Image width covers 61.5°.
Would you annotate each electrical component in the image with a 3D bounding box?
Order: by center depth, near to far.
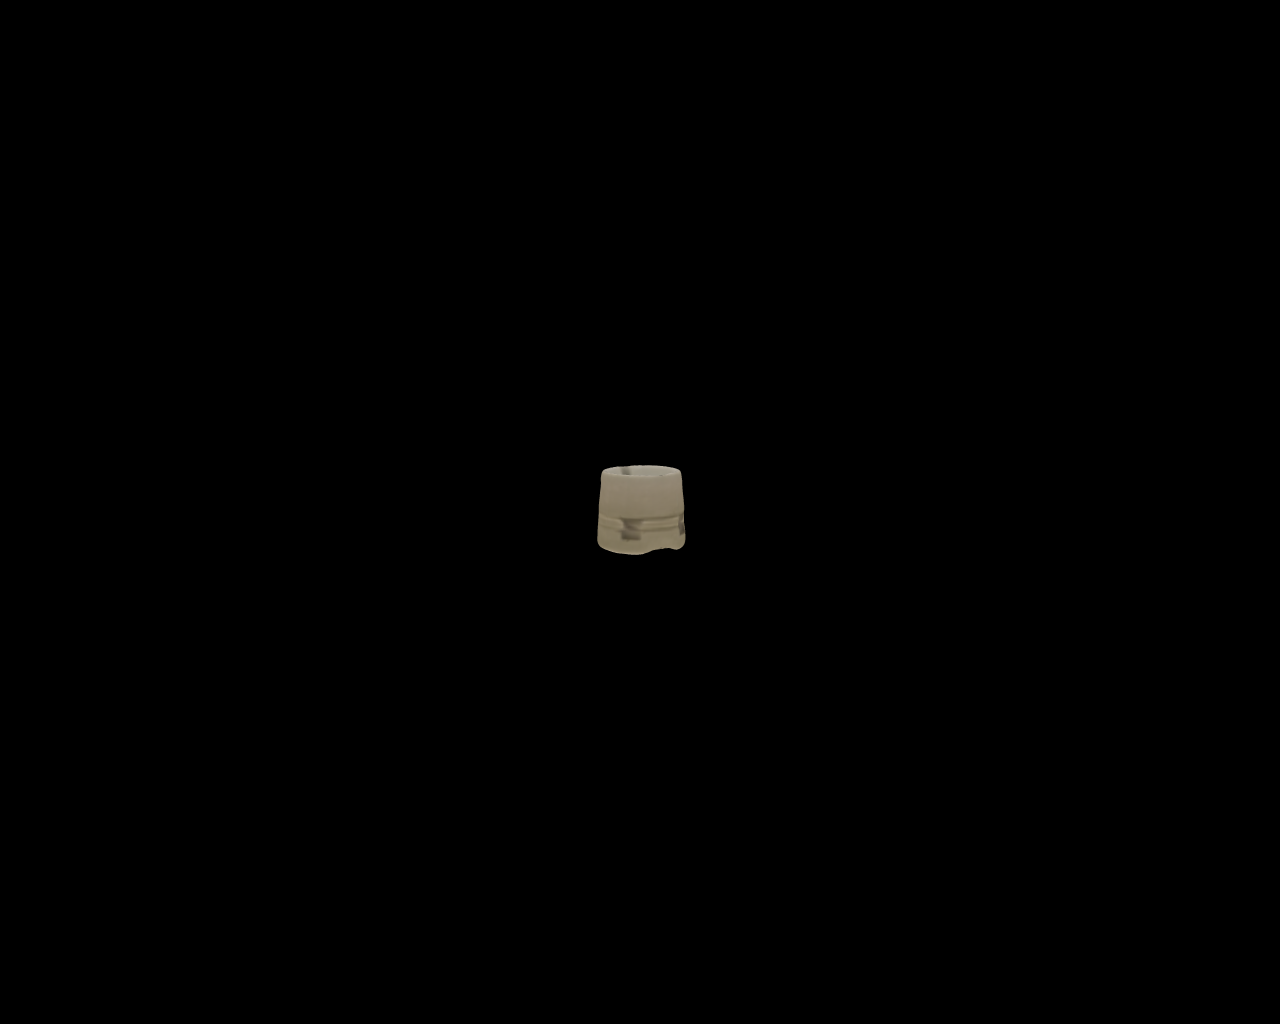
[{"bbox_3d":[0.001,-0.003,0.650,0.055,0.047,0.055,0,9,0],"label":"electrical component"}]
